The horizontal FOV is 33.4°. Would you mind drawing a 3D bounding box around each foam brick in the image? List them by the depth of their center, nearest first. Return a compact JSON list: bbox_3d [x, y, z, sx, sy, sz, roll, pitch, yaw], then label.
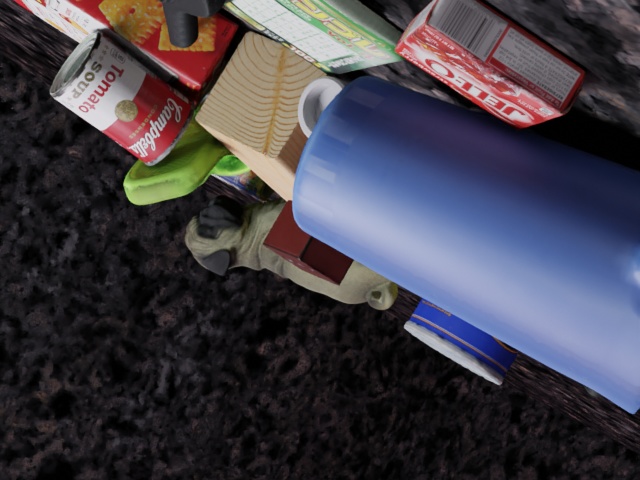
[{"bbox_3d":[-0.006,0.001,0.980,0.053,0.051,0.078,33,174,-29],"label":"foam brick"}]

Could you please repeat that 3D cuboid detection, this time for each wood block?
[{"bbox_3d":[-0.013,-0.089,0.958,0.090,0.091,0.206,28,174,26],"label":"wood block"}]

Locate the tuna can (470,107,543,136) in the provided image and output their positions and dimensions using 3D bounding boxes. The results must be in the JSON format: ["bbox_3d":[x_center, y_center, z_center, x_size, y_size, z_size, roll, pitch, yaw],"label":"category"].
[{"bbox_3d":[0.131,-0.054,0.736,0.086,0.034,0.086,31,176,2],"label":"tuna can"}]

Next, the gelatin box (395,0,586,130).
[{"bbox_3d":[0.090,-0.096,0.579,0.089,0.030,0.073,32,175,-7],"label":"gelatin box"}]

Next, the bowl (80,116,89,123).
[{"bbox_3d":[-0.183,-0.171,1.131,0.162,0.055,0.162,-7,162,-3],"label":"bowl"}]

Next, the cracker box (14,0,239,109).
[{"bbox_3d":[-0.182,-0.206,0.945,0.213,0.072,0.164,33,174,-6],"label":"cracker box"}]

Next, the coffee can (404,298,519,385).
[{"bbox_3d":[0.156,0.047,0.981,0.103,0.140,0.103,31,176,3],"label":"coffee can"}]

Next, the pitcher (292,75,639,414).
[{"bbox_3d":[0.111,-0.004,0.654,0.243,0.149,0.144,26,-143,16],"label":"pitcher"}]

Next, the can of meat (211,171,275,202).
[{"bbox_3d":[-0.074,-0.102,1.162,0.084,0.102,0.057,28,176,12],"label":"can of meat"}]

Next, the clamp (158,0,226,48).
[{"bbox_3d":[-0.119,-0.200,0.778,0.120,0.039,0.172,37,165,-16],"label":"clamp"}]

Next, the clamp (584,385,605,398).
[{"bbox_3d":[0.219,0.063,0.823,0.210,0.036,0.164,-120,9,-86],"label":"clamp"}]

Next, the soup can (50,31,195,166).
[{"bbox_3d":[-0.165,-0.119,0.895,0.102,0.068,0.069,36,174,-26],"label":"soup can"}]
